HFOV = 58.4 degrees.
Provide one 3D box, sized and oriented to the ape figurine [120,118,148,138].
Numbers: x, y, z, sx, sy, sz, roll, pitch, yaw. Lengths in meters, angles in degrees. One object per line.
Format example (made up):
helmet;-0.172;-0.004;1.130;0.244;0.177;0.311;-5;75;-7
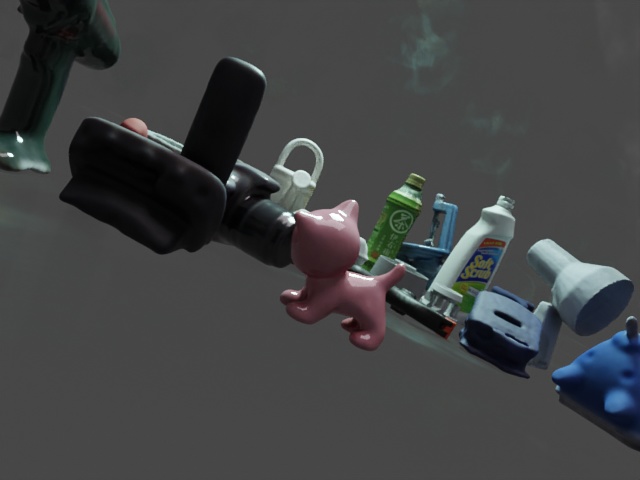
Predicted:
ape figurine;-0.232;-0.099;0.665;0.078;0.092;0.076;26;5;-3

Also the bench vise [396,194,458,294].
bench vise;0.266;0.023;1.244;0.207;0.220;0.122;27;5;12

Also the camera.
camera;-0.087;-0.033;0.668;0.136;0.101;0.144;29;5;27

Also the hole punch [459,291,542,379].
hole punch;0.263;0.132;0.822;0.108;0.091;0.101;27;5;11

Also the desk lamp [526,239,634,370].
desk lamp;0.398;0.115;0.992;0.118;0.213;0.202;23;6;-39

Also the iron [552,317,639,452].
iron;0.421;0.190;0.735;0.259;0.141;0.118;23;5;-33

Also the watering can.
watering can;-0.056;-0.119;1.206;0.101;0.194;0.172;23;6;-36

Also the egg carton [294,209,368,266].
egg carton;0.009;0.004;0.985;0.151;0.069;0.107;22;6;-42

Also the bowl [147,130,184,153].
bowl;-0.233;-0.117;0.961;0.167;0.075;0.167;26;5;-2

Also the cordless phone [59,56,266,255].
cordless phone;-0.138;-0.093;0.527;0.147;0.185;0.094;26;5;-3

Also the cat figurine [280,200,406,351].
cat figurine;0.019;0.023;0.524;0.128;0.118;0.067;25;5;-15

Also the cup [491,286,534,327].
cup;0.380;0.157;1.166;0.092;0.095;0.117;26;5;-5

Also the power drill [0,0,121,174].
power drill;-0.269;-0.172;0.545;0.075;0.208;0.229;26;5;-3
